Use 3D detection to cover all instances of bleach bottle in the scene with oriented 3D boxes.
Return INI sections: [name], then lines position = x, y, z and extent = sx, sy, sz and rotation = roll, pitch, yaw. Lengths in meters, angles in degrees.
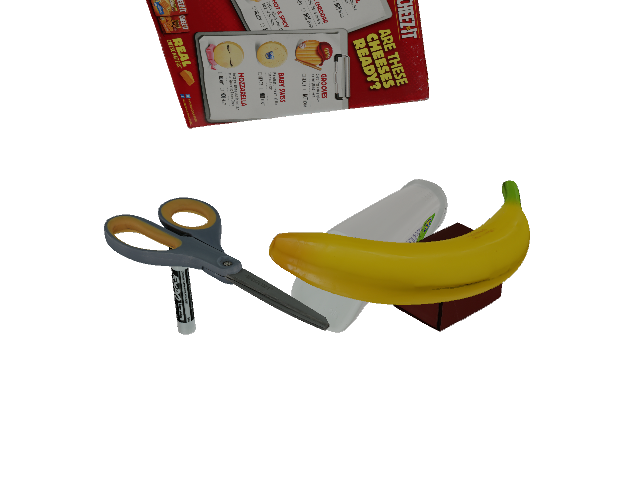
[bleach bottle]
position = 0.067, 0.000, 1.073
extent = 0.068, 0.103, 0.250
rotation = 36, 30, 12

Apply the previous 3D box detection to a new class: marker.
[marker]
position = -0.144, 0.043, 1.102
extent = 0.020, 0.121, 0.020
rotation = -2, 30, 1

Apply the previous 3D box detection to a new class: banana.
[banana]
position = 0.064, 0.009, 0.654
extent = 0.197, 0.037, 0.070
rotation = -12, 46, -34

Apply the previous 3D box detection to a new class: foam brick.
[foam brick]
position = 0.103, 0.028, 0.853
extent = 0.078, 0.051, 0.053
rotation = -24, 38, -37

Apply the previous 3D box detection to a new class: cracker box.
[cracker box]
position = -0.025, -0.187, 0.885
extent = 0.214, 0.164, 0.072
rotation = -7, 44, 8

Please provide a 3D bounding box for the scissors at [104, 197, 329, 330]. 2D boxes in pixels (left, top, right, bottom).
[scissors]
position = -0.064, 0.010, 0.781
extent = 0.202, 0.016, 0.096
rotation = 17, 34, 21
